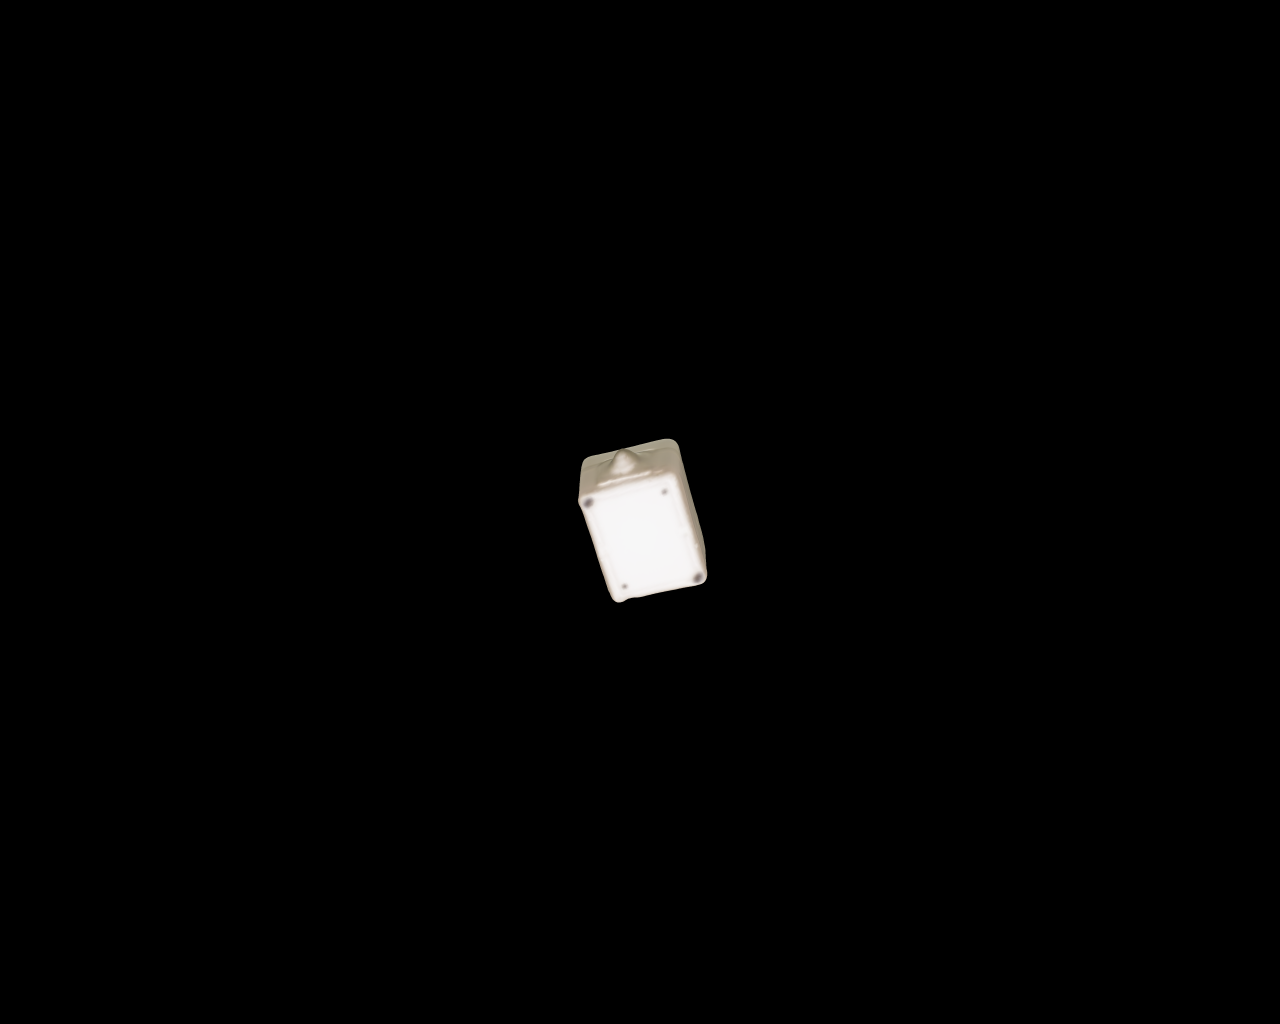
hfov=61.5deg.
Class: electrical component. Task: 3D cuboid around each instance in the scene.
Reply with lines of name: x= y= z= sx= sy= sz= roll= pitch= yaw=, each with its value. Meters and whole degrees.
electrical component: x=0.001 y=-0.003 z=0.650 sx=0.062 sy=0.096 sz=0.061 roll=-13 pitch=28 yaw=7
